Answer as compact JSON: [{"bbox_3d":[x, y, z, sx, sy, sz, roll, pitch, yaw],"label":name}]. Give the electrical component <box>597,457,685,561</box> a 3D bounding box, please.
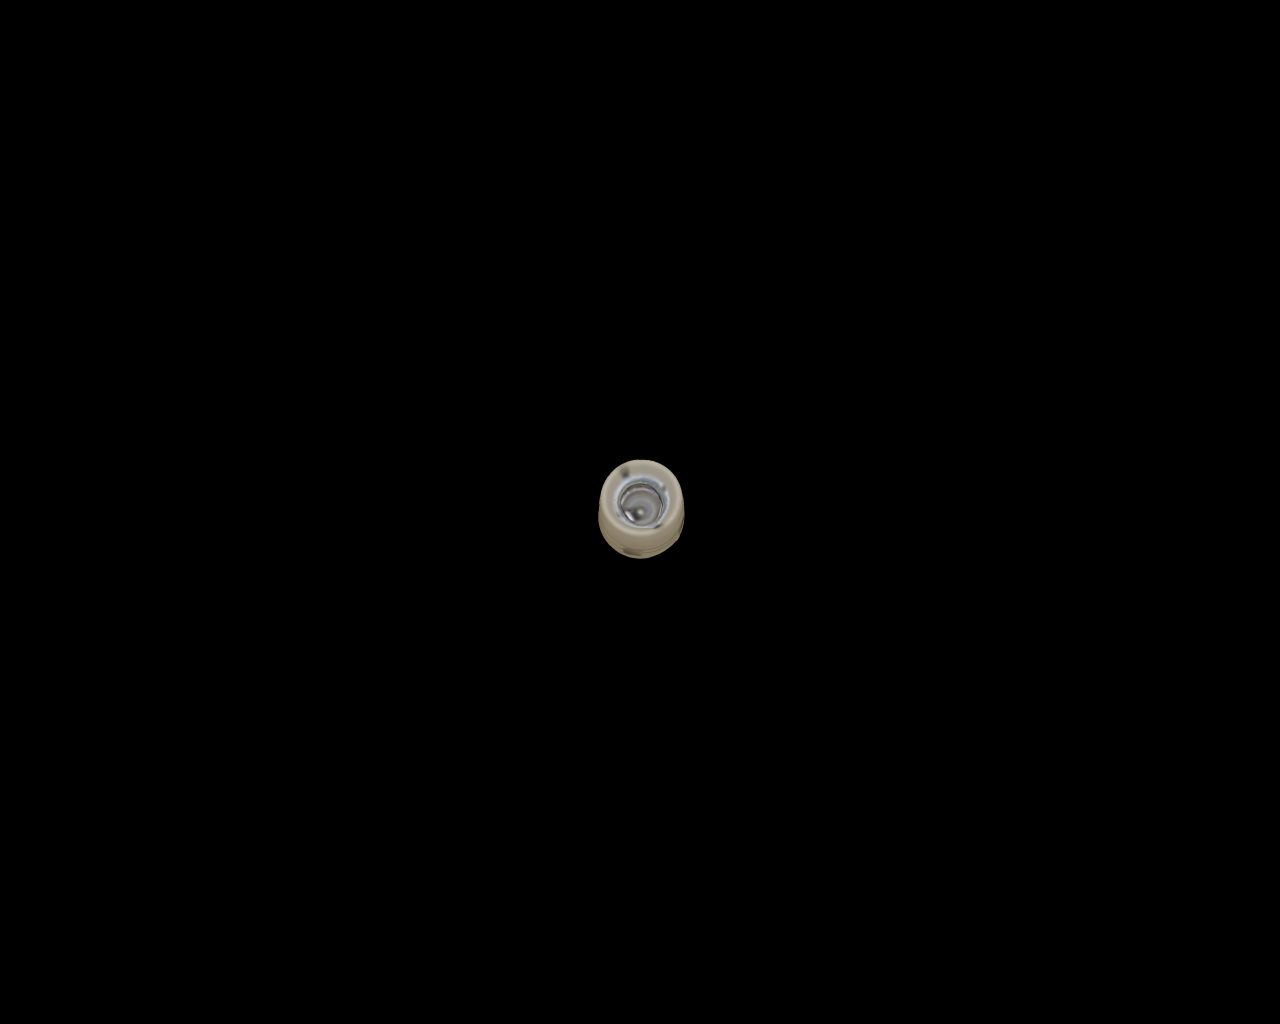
[{"bbox_3d":[0.001,-0.003,0.650,0.055,0.055,0.047,0,-16,0],"label":"electrical component"}]
